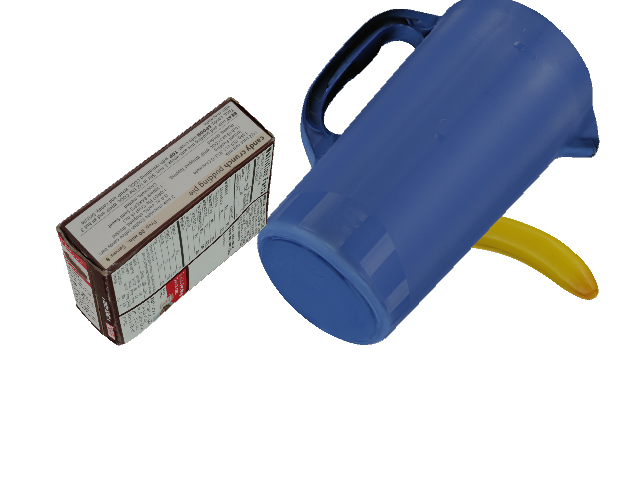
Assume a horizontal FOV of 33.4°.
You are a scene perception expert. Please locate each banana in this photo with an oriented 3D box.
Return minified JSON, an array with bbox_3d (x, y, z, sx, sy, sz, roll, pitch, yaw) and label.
[{"bbox_3d":[0.185,0.009,1.053,0.198,0.069,0.037,15,-31,26],"label":"banana"}]

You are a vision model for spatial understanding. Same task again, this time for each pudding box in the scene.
[{"bbox_3d":[-0.075,-0.008,0.540,0.113,0.039,0.090,-42,-17,-24],"label":"pudding box"}]

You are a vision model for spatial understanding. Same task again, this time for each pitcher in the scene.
[{"bbox_3d":[0.062,-0.053,0.732,0.149,0.145,0.242,7,47,51],"label":"pitcher"}]
